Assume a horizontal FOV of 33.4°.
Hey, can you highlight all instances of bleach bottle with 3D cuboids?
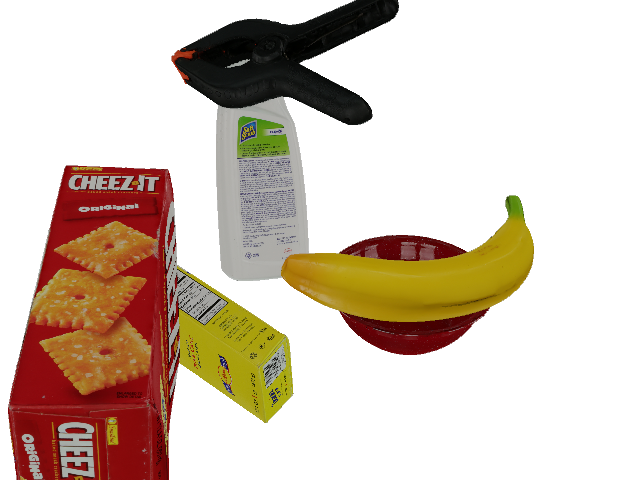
[{"bbox_3d":[-0.060,-0.087,1.128,0.102,0.251,0.068,-7,16,-23],"label":"bleach bottle"}]

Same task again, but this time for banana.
[{"bbox_3d":[0.070,0.020,0.668,0.197,0.037,0.070,-13,48,-34],"label":"banana"}]

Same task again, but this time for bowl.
[{"bbox_3d":[0.083,0.060,1.024,0.162,0.055,0.162,1,34,-1],"label":"bowl"}]

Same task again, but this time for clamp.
[{"bbox_3d":[-0.024,-0.140,0.788,0.172,0.120,0.039,10,-38,24],"label":"clamp"}]

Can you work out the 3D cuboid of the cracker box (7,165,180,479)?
[{"bbox_3d":[-0.116,0.080,0.592,0.072,0.164,0.213,1,33,-5],"label":"cracker box"}]

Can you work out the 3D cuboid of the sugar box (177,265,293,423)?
[{"bbox_3d":[-0.105,0.079,0.935,0.176,0.093,0.048,28,56,24],"label":"sugar box"}]
